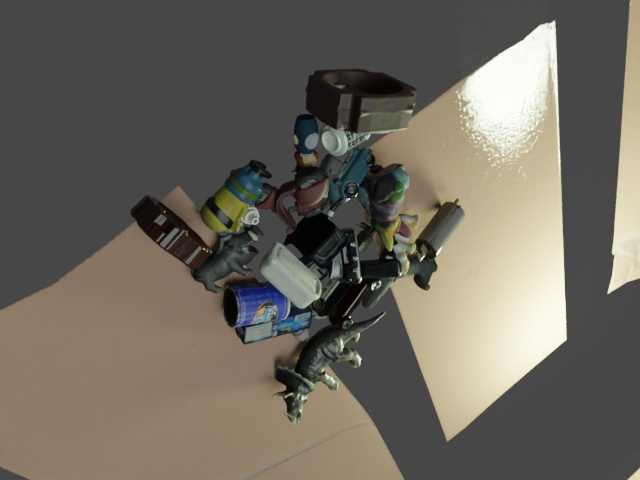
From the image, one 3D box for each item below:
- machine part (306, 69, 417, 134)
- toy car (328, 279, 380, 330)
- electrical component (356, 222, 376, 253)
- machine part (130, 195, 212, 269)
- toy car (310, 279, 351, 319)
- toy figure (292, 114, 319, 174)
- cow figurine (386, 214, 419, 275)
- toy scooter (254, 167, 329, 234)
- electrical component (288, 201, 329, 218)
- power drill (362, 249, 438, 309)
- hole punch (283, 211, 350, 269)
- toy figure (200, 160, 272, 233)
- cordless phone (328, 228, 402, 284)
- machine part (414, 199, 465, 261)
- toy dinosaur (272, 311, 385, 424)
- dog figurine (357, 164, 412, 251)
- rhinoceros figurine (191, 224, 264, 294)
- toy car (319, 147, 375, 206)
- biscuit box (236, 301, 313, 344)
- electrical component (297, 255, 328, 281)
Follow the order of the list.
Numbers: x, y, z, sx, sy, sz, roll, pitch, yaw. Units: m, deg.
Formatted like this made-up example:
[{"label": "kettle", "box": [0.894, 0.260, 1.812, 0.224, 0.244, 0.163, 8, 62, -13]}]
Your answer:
[{"label": "machine part", "box": [0.086, -0.297, 1.148, 0.201, 0.201, 0.087, -10, 126, -29]}, {"label": "toy car", "box": [0.096, 0.162, 1.523, 0.053, 0.089, 0.202, 31, 96, -42]}, {"label": "electrical component", "box": [0.108, -0.004, 1.459, 0.102, 0.045, 0.078, -54, 161, 10]}, {"label": "machine part", "box": [-0.299, -0.017, 1.089, 0.056, 0.180, 0.179, -48, 133, -4]}, {"label": "toy car", "box": [0.043, 0.136, 1.494, 0.201, 0.056, 0.073, -53, 139, 8]}, {"label": "toy figure", "box": [-0.033, -0.207, 1.224, 0.064, 0.058, 0.154, -4, 124, -7]}, {"label": "cow figurine", "box": [0.214, 0.009, 1.476, 0.068, 0.098, 0.167, 29, 72, -77]}, {"label": "toy scooter", "box": [-0.054, -0.084, 1.234, 0.184, 0.075, 0.135, -17, 114, 12]}, {"label": "electrical component", "box": [-0.029, -0.078, 1.302, 0.094, 0.063, 0.021, -20, 128, -21]}, {"label": "power drill", "box": [0.238, 0.105, 1.598, 0.207, 0.086, 0.231, 9, 110, -29]}, {"label": "hole punch", "box": [-0.003, -0.004, 1.331, 0.142, 0.116, 0.092, -48, 139, 5]}, {"label": "toy figure", "box": [-0.187, -0.096, 1.173, 0.089, 0.082, 0.180, 33, 105, -24]}, {"label": "cordless phone", "box": [0.113, 0.039, 1.373, 0.088, 0.184, 0.146, -13, 98, -67]}, {"label": "machine part", "box": [0.345, -0.029, 1.544, 0.243, 0.079, 0.079, -50, 137, -27]}, {"label": "toy dinosaur", "box": [0.010, 0.330, 1.559, 0.192, 0.131, 0.404, 37, 88, -43]}, {"label": "dog figurine", "box": [0.177, -0.079, 1.361, 0.108, 0.192, 0.219, -34, 110, -20]}, {"label": "rhinoceros figurine", "box": [-0.212, 0.037, 1.251, 0.190, 0.073, 0.112, -37, 122, -7]}, {"label": "toy car", "box": [0.052, -0.166, 1.279, 0.103, 0.109, 0.161, 34, 83, -22]}, {"label": "biscuit box", "box": [-0.120, 0.214, 1.426, 0.203, 0.063, 0.059, -10, 122, -30]}, {"label": "electrical component", "box": [-0.009, 0.077, 1.425, 0.075, 0.048, 0.119, -39, 131, -6]}]
